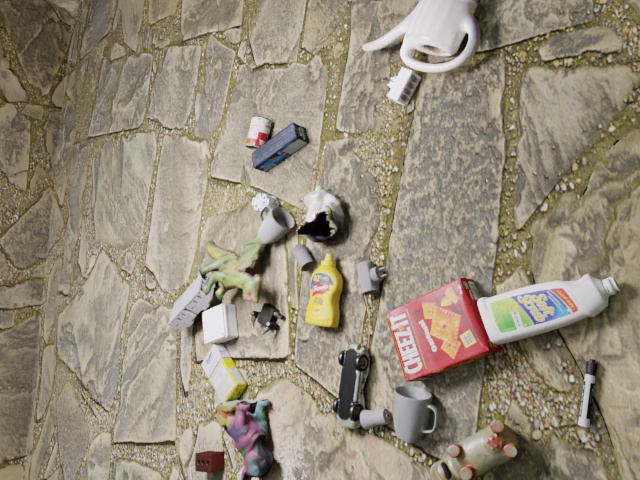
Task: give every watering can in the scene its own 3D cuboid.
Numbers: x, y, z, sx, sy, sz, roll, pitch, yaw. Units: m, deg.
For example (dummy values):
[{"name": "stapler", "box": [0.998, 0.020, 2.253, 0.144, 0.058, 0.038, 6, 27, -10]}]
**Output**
[{"name": "watering can", "box": [0.263, -0.543, 1.303, 0.352, 0.103, 0.223, 31, 100, 41]}]

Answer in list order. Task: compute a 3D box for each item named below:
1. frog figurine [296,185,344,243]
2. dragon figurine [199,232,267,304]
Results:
[{"name": "frog figurine", "box": [0.004, -0.072, 1.435, 0.135, 0.122, 0.163, -58, 13, 26]}, {"name": "dragon figurine", "box": [-0.259, 0.062, 1.628, 0.242, 0.120, 0.419, -33, 39, 8]}]
